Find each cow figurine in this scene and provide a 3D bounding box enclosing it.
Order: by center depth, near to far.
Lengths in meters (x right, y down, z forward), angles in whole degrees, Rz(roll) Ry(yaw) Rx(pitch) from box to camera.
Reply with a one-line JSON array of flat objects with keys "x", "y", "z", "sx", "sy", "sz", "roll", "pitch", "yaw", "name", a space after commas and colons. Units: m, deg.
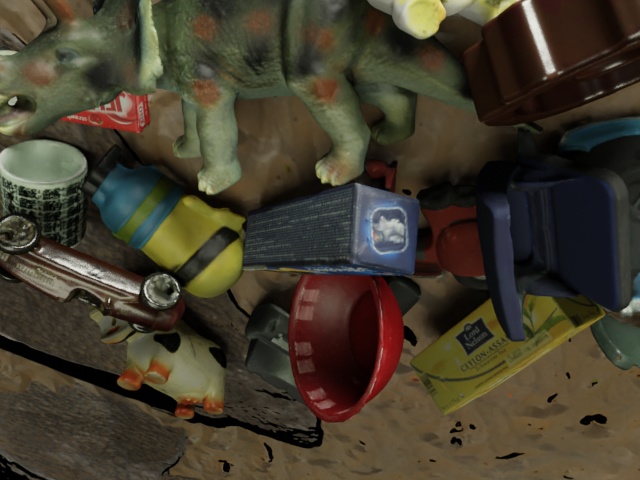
[{"x": 0.101, "y": -0.186, "z": 0.371, "sx": 0.167, "sy": 0.098, "sz": 0.068, "roll": -12, "pitch": 133, "yaw": -31, "name": "cow figurine"}, {"x": -0.187, "y": 0.118, "z": 0.640, "sx": 0.085, "sy": 0.127, "sz": 0.194, "roll": -22, "pitch": 132, "yaw": 25, "name": "cow figurine"}]

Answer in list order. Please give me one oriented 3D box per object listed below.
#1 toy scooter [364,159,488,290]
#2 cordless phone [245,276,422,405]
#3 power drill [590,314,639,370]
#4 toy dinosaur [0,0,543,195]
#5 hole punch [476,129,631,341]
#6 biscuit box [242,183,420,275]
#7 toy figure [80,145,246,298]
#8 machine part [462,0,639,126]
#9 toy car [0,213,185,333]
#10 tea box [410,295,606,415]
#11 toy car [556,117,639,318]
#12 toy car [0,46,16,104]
[{"x": 0.101, "y": -0.019, "z": 0.504, "sx": 0.184, "sy": 0.075, "sz": 0.135, "roll": -2, "pitch": 126, "yaw": 18, "name": "toy scooter"}, {"x": 0.013, "y": 0.091, "z": 0.606, "sx": 0.146, "sy": 0.089, "sz": 0.184, "roll": 35, "pitch": 112, "yaw": -12, "name": "cordless phone"}, {"x": 0.360, "y": 0.044, "z": 0.500, "sx": 0.232, "sy": 0.086, "sz": 0.207, "roll": 31, "pitch": 117, "yaw": -14, "name": "power drill"}, {"x": -0.031, "y": -0.145, "z": 0.411, "sx": 0.405, "sy": 0.131, "sz": 0.191, "roll": -8, "pitch": 126, "yaw": 0, "name": "toy dinosaur"}, {"x": 0.154, "y": 0.001, "z": 0.404, "sx": 0.092, "sy": 0.116, "sz": 0.142, "roll": -20, "pitch": 111, "yaw": -5, "name": "hole punch"}, {"x": -0.001, "y": -0.001, "z": 0.471, "sx": 0.059, "sy": 0.062, "sz": 0.203, "roll": 10, "pitch": 172, "yaw": -30, "name": "biscuit box"}, {"x": -0.156, "y": -0.013, "z": 0.546, "sx": 0.180, "sy": 0.089, "sz": 0.082, "roll": 36, "pitch": 156, "yaw": -19, "name": "toy figure"}, {"x": 0.180, "y": -0.128, "z": 0.339, "sx": 0.179, "sy": 0.179, "sz": 0.056, "roll": -20, "pitch": 86, "yaw": 23, "name": "machine part"}, {"x": -0.231, "y": 0.040, "z": 0.523, "sx": 0.202, "sy": 0.053, "sz": 0.089, "roll": 25, "pitch": 148, "yaw": -18, "name": "toy car"}, {"x": 0.186, "y": 0.100, "z": 0.546, "sx": 0.169, "sy": 0.098, "sz": 0.068, "roll": -48, "pitch": 61, "yaw": 31, "name": "tea box"}, {"x": 0.255, "y": -0.015, "z": 0.453, "sx": 0.109, "sy": 0.161, "sz": 0.103, "roll": -10, "pitch": 166, "yaw": 8, "name": "toy car"}, {"x": -0.357, "y": -0.137, "z": 0.521, "sx": 0.202, "sy": 0.056, "sz": 0.073, "roll": -5, "pitch": 123, "yaw": 14, "name": "toy car"}]
